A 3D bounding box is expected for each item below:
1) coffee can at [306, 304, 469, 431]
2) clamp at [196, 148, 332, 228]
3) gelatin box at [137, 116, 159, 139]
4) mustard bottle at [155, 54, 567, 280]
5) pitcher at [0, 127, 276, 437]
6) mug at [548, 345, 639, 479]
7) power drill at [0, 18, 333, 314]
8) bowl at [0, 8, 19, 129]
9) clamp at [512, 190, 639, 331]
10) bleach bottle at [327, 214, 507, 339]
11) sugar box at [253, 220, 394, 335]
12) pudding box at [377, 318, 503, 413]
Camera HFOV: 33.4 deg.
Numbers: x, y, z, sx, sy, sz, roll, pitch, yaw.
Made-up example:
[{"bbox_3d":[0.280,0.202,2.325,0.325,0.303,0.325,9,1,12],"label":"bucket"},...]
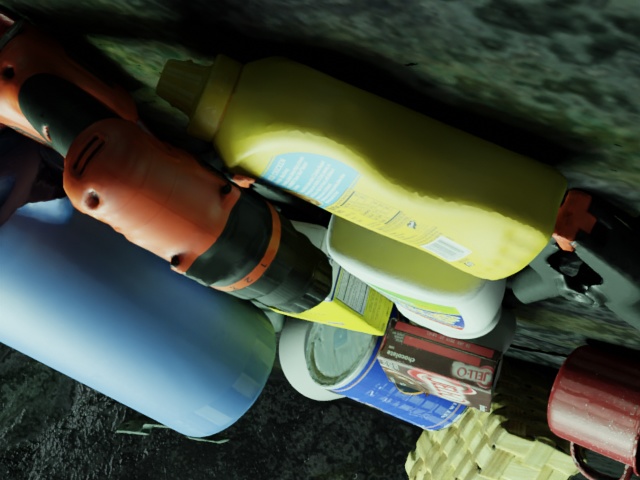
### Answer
[{"bbox_3d":[0.072,0.117,1.042,0.140,0.103,0.103,27,167,-31],"label":"coffee can"},{"bbox_3d":[-0.030,-0.024,0.722,0.164,0.036,0.210,15,169,-3],"label":"clamp"},{"bbox_3d":[-0.148,-0.067,0.739,0.073,0.030,0.089,17,169,15],"label":"gelatin box"},{"bbox_3d":[0.013,-0.041,0.511,0.191,0.058,0.096,22,168,-9],"label":"mustard bottle"},{"bbox_3d":[-0.153,0.039,0.733,0.242,0.145,0.149,40,-177,-34],"label":"pitcher"},{"bbox_3d":[0.240,0.147,0.881,0.082,0.117,0.093,19,-159,35],"label":"mug"},{"bbox_3d":[-0.091,-0.037,0.570,0.188,0.057,0.184,36,180,40],"label":"power drill"},{"bbox_3d":[-0.232,-0.107,0.636,0.162,0.055,0.162,19,169,4],"label":"bowl"},{"bbox_3d":[0.162,0.022,0.601,0.120,0.039,0.171,16,168,18],"label":"clamp"},{"bbox_3d":[0.083,0.026,0.702,0.103,0.068,0.250,18,171,20],"label":"bleach bottle"},{"bbox_3d":[-0.016,0.024,0.728,0.093,0.048,0.176,10,172,21],"label":"sugar box"},{"bbox_3d":[0.097,0.101,0.848,0.090,0.039,0.113,17,169,14],"label":"pudding box"}]
